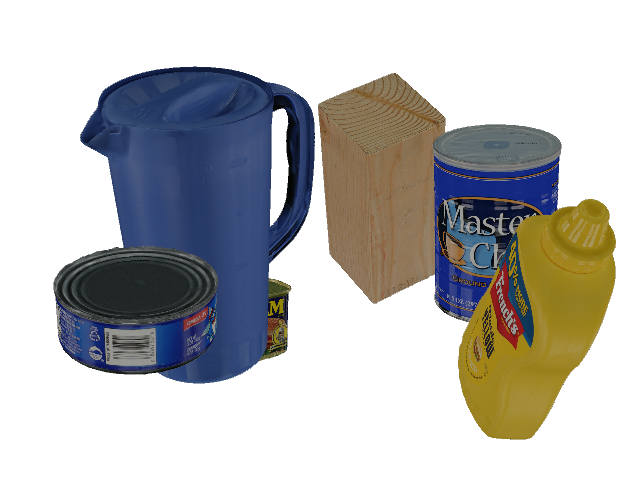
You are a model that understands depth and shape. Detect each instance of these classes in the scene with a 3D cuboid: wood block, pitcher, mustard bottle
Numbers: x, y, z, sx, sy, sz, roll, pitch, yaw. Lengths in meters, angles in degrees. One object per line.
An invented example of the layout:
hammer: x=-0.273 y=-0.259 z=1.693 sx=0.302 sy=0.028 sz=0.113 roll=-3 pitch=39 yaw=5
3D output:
wood block: x=0.063 y=-0.049 z=1.064 sx=0.090 sy=0.206 sz=0.091 roll=-25 pitch=49 yaw=-19
pitcher: x=-0.091 y=-0.012 z=0.866 sx=0.149 sy=0.243 sz=0.144 roll=7 pitch=30 yaw=14
mustard bottle: x=0.137 y=0.041 z=0.665 sx=0.058 sy=0.096 sz=0.192 roll=5 pitch=-38 yaw=-8

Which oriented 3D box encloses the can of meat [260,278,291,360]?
can of meat: x=-0.086 y=0.098 z=1.285 sx=0.101 sy=0.084 sz=0.058 roll=-10 pitch=19 yaw=-37

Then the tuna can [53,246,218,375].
tuna can: x=-0.097 y=0.036 z=0.568 sx=0.086 sy=0.034 sz=0.086 roll=2 pitch=25 yaw=-1

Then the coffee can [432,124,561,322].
coffee can: x=0.145 y=-0.015 z=0.887 sx=0.103 sy=0.140 sz=0.103 roll=-3 pitch=23 yaw=1
